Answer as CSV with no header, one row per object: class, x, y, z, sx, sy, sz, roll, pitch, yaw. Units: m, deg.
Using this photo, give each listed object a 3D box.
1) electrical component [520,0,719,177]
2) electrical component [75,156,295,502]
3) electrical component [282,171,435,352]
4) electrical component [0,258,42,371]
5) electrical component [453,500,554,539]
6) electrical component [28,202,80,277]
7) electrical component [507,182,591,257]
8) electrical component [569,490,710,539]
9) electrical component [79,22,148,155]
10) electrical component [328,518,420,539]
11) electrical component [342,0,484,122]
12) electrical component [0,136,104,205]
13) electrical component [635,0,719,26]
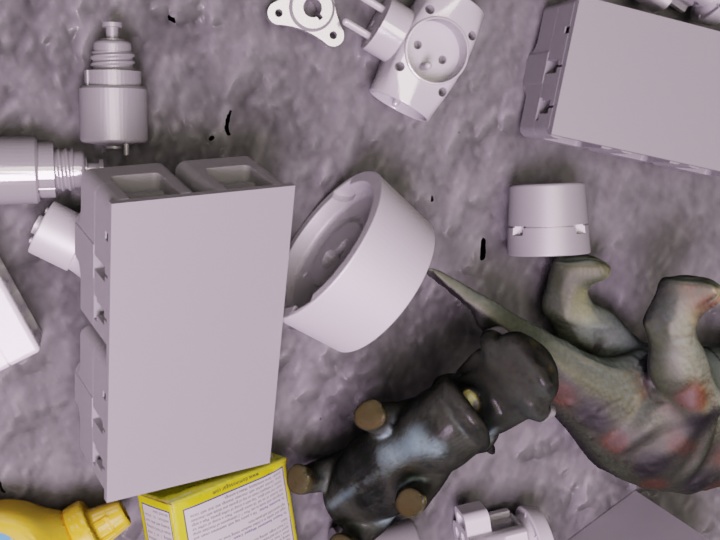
electrical component,0.191,-0.119,0.719,0.150,0.062,0.089,10,95,-15
electrical component,-0.106,0.031,0.631,0.105,0.060,0.186,-8,119,-30
electrical component,0.000,0.000,0.665,0.060,0.108,0.108,36,88,-22
electrical component,-0.239,0.033,0.637,0.077,0.047,0.065,-27,103,-9
electrical component,0.101,0.195,0.741,0.057,0.058,0.078,-11,100,-10
electrical component,-0.167,-0.013,0.653,0.065,0.044,0.044,27,90,-11
electrical component,0.125,-0.034,0.718,0.055,0.055,0.047,-3,94,-14
electrical component,0.155,0.245,0.736,0.186,0.105,0.060,-34,104,-8
electrical component,-0.148,-0.108,0.645,0.040,0.040,0.078,-1,98,-14
electrical component,0.009,0.191,0.723,0.055,0.045,0.045,-1,98,-14
electrical component,0.027,-0.146,0.682,0.079,0.044,0.077,28,90,-16
electrical component,-0.193,-0.059,0.640,0.078,0.040,0.040,-3,98,-14
electrical component,0.228,-0.201,0.720,0.057,0.058,0.078,30,89,-13
